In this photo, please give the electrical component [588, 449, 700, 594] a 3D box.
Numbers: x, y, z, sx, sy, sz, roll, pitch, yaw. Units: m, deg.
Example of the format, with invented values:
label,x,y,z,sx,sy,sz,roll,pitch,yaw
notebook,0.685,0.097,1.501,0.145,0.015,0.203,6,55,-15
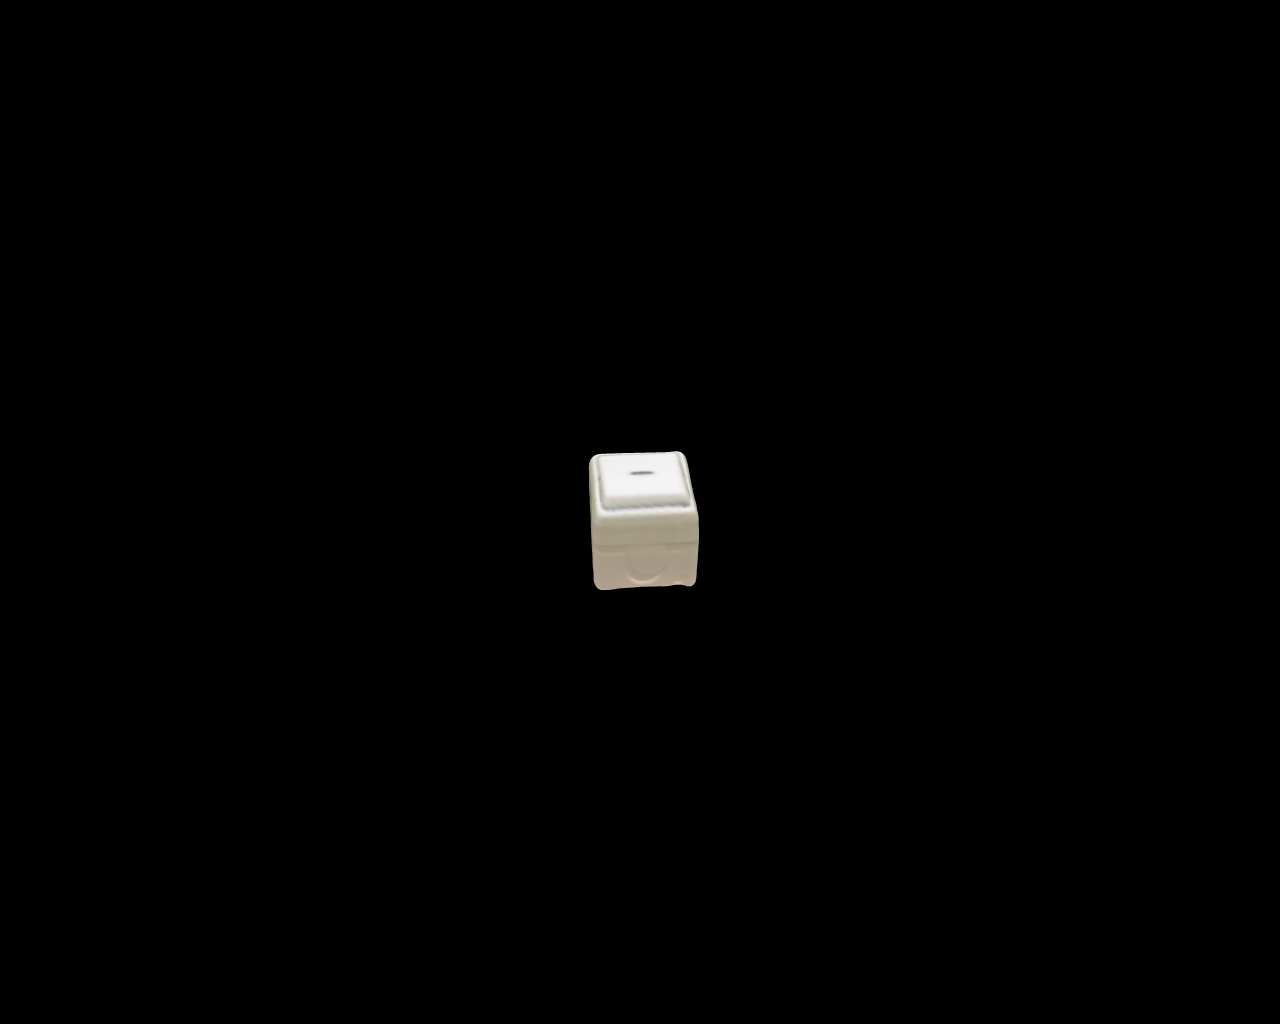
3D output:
label,x,y,z,sx,sy,sz,roll,pitch,yaw
electrical component,0.001,-0.003,0.650,0.062,0.061,0.096,-2,31,-3
